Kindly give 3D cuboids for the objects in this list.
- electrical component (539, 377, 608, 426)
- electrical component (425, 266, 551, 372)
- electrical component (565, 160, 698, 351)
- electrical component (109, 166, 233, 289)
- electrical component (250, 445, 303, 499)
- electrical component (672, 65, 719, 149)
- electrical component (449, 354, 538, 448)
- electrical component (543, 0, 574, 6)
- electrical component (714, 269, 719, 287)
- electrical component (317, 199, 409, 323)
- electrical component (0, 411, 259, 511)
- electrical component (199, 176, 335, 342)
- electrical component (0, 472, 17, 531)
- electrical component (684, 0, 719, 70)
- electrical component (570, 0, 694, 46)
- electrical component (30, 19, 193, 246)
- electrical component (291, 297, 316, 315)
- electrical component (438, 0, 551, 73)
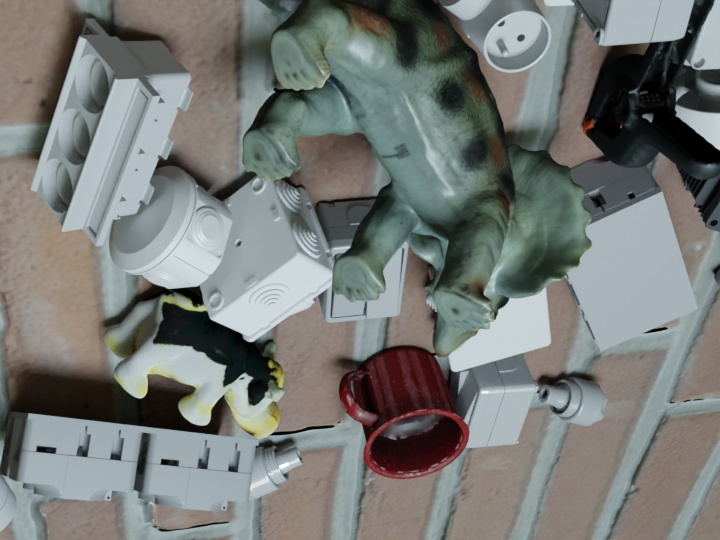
[{"bbox_3d":[0.198,0.122,1.013,0.062,0.043,0.043,15,127,-26],"label":"electrical component"},{"bbox_3d":[0.107,0.029,0.895,0.100,0.048,0.099,-16,135,-1],"label":"electrical component"},{"bbox_3d":[0.207,-0.015,0.872,0.089,0.061,0.150,-25,134,8],"label":"electrical component"},{"bbox_3d":[-0.133,-0.028,0.753,0.080,0.080,0.051,-37,136,19],"label":"electrical component"},{"bbox_3d":[-0.084,0.182,0.992,0.062,0.043,0.043,-23,134,5],"label":"electrical component"},{"bbox_3d":[0.261,-0.115,0.771,0.099,0.099,0.064,-15,128,-1],"label":"electrical component"},{"bbox_3d":[0.113,0.116,0.970,0.061,0.061,0.096,-2,133,-14],"label":"electrical component"},{"bbox_3d":[0.167,-0.252,0.637,0.105,0.060,0.186,-5,134,-11],"label":"electrical component"},{"bbox_3d":[0.344,-0.007,0.931,0.077,0.043,0.079,-38,131,20],"label":"electrical component"},{"bbox_3d":[0.000,0.000,0.829,0.062,0.061,0.096,-5,134,-11],"label":"electrical component"},{"bbox_3d":[-0.192,0.158,0.888,0.186,0.060,0.105,11,169,-24],"label":"electrical component"},{"bbox_3d":[-0.073,-0.011,0.773,0.100,0.099,0.048,-36,144,18],"label":"electrical component"},{"bbox_3d":[-0.338,0.182,0.876,0.138,0.052,0.073,15,140,24],"label":"electrical component"},{"bbox_3d":[0.255,-0.195,0.718,0.078,0.057,0.113,-5,134,-12],"label":"electrical component"},{"bbox_3d":[0.163,-0.184,0.612,0.061,0.061,0.096,-6,134,-10],"label":"electrical component"},{"bbox_3d":[-0.160,-0.088,0.694,0.063,0.078,0.121,-14,144,-46],"label":"electrical component"},{"bbox_3d":[-0.068,0.017,0.838,0.055,0.045,0.045,-22,134,5],"label":"electrical component"},{"bbox_3d":[0.076,-0.172,0.676,0.079,0.077,0.043,27,121,-34],"label":"electrical component"}]
